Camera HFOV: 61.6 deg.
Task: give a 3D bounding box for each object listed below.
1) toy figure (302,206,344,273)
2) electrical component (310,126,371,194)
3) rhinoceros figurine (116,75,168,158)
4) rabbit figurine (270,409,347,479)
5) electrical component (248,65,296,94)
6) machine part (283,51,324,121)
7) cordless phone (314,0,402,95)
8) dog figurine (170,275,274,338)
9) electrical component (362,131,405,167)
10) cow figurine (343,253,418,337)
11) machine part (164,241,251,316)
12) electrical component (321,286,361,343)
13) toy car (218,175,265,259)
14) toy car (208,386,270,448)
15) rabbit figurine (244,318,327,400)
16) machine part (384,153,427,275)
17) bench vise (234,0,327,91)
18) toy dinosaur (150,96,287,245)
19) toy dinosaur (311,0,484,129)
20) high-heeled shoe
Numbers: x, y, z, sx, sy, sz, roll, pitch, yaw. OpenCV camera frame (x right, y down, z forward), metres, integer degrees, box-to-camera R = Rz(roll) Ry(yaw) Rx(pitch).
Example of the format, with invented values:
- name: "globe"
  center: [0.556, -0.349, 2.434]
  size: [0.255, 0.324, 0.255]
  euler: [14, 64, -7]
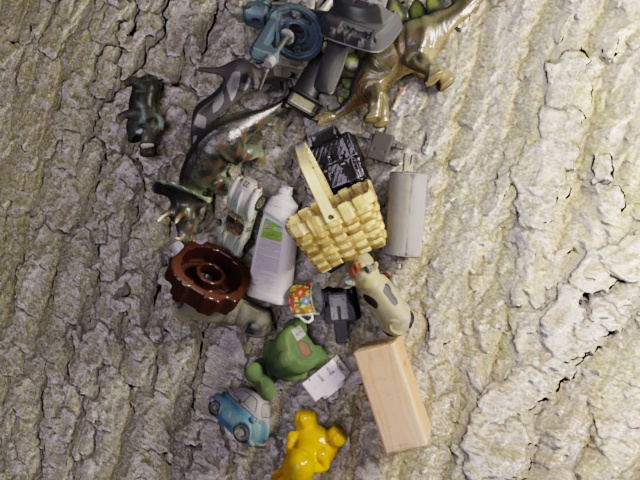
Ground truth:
- name: "toy figure"
  center: [-0.001, -0.004, 1.145]
  size: [0.064, 0.058, 0.154]
  euler: [-33, 82, 5]
- name: "electrical component"
  center: [0.030, -0.166, 1.128]
  size: [0.115, 0.058, 0.134]
  euler: [-23, 86, 15]
- name: "rhinoceros figurine"
  center: [-0.409, -0.288, 1.256]
  size: [0.112, 0.073, 0.190]
  euler: [2, 92, 7]
- name: "rabbit figurine"
  center: [-0.040, 0.455, 1.122]
  size: [0.122, 0.173, 0.162]
  euler: [34, 98, 9]
- name: "electrical component"
  center: [-0.108, -0.341, 1.143]
  size: [0.078, 0.102, 0.045]
  euler: [-3, 96, 27]
- name: "machine part"
  center: [-0.018, -0.329, 1.134]
  size: [0.084, 0.039, 0.138]
  euler: [24, 95, -11]
- name: "cordless phone"
  center: [0.060, -0.358, 1.022]
  size: [0.147, 0.088, 0.184]
  euler: [28, 110, 26]
- name: "dog figurine"
  center: [-0.209, 0.155, 1.164]
  size: [0.191, 0.172, 0.121]
  euler: [20, 108, 22]
- name: "electrical component"
  center: [0.126, -0.190, 1.114]
  size: [0.094, 0.021, 0.063]
  euler: [22, 100, 15]
- name: "cow figurine"
  center: [0.115, 0.107, 1.079]
  size: [0.085, 0.127, 0.195]
  euler: [-35, 85, 13]
- name: "machine part"
  center: [-0.234, 0.080, 1.125]
  size: [0.179, 0.179, 0.056]
  euler: [40, 123, 12]
- name: "electrical component"
  center: [0.048, 0.155, 1.142]
  size: [0.075, 0.048, 0.119]
  euler: [-11, 90, 18]
- name: "toy car"
  center: [-0.175, -0.047, 1.171]
  size: [0.074, 0.056, 0.201]
  euler: [33, 126, 20]
- name: "toy car"
  center: [-0.166, 0.383, 1.202]
  size: [0.162, 0.109, 0.103]
  euler: [36, 80, 24]
- name: "rabbit figurine"
  center: [-0.091, 0.275, 1.153]
  size: [0.170, 0.159, 0.121]
  euler: [-40, 91, 30]
- name: "machine part"
  center: [0.172, -0.051, 1.079]
  size: [0.079, 0.079, 0.243]
  euler: [4, 94, 17]
- name: "bench vise"
  center: [-0.087, -0.416, 1.068]
  size: [0.224, 0.241, 0.128]
  euler: [20, 141, 0]
- name: "toy dinosaur"
  center: [-0.215, -0.181, 1.134]
  size: [0.131, 0.192, 0.404]
  euler: [39, 104, 9]
- name: "toy dinosaur"
  center: [0.175, -0.374, 1.050]
  size: [0.471, 0.105, 0.198]
  euler: [-31, 80, 12]
- name: "high-heeled shoe"
  center: [-0.212, -0.281, 1.207]
  size: [0.145, 0.086, 0.248]
  euler: [6, 115, -13]
